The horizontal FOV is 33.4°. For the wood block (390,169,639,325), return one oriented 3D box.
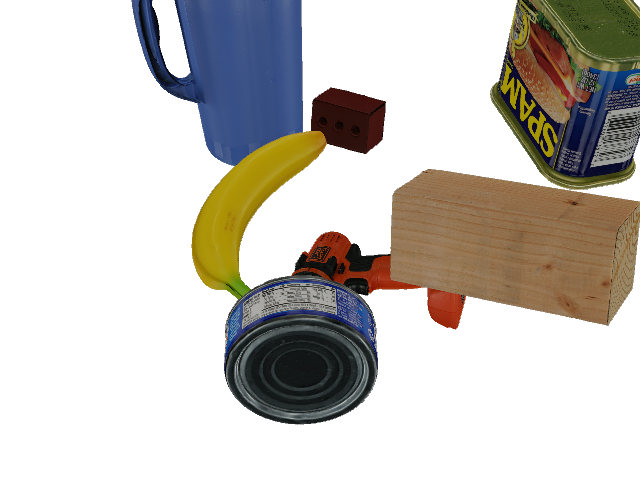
[{"bbox_3d":[0.176,0.001,0.977,0.206,0.090,0.090,11,24,27],"label":"wood block"}]

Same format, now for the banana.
[{"bbox_3d":[-0.055,-0.025,0.835,0.069,0.197,0.037,19,-41,3],"label":"banana"}]

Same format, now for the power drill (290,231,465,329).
[{"bbox_3d":[0.058,0.050,1.138,0.188,0.057,0.184,5,31,15],"label":"power drill"}]

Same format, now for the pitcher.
[{"bbox_3d":[-0.088,-0.196,1.093,0.149,0.243,0.144,11,42,17],"label":"pitcher"}]

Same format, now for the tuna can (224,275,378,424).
[{"bbox_3d":[-0.011,0.062,0.590,0.086,0.086,0.033,0,39,-2],"label":"tuna can"}]

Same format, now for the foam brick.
[{"bbox_3d":[0.033,-0.145,1.285,0.078,0.053,0.051,17,32,22],"label":"foam brick"}]

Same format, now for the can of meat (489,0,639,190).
[{"bbox_3d":[0.141,-0.093,0.591,0.057,0.084,0.102,-10,47,-15],"label":"can of meat"}]
